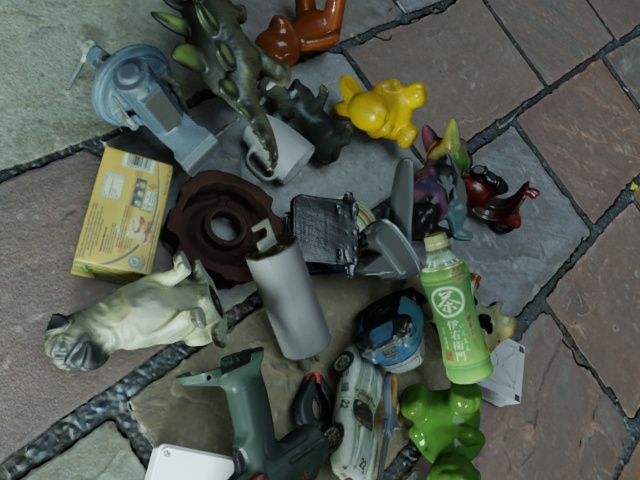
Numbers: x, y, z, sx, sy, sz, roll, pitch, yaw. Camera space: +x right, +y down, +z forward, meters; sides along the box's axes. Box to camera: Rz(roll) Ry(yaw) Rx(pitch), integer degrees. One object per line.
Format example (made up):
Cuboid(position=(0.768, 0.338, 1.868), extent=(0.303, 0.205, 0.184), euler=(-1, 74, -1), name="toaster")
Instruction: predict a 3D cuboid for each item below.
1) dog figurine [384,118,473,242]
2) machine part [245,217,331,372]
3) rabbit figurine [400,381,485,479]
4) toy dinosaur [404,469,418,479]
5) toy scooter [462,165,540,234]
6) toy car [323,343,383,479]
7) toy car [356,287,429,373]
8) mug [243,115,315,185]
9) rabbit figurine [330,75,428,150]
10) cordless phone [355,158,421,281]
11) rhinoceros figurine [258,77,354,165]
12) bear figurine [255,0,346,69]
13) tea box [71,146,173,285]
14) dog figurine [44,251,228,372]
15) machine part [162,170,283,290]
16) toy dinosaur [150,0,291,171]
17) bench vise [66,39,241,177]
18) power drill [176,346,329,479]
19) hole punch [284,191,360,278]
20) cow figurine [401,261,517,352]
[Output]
Cuboid(position=(0.196, -0.105, 0.956), extent=(0.191, 0.109, 0.219), euler=(0, 88, -32), name="dog figurine")
Cuboid(position=(-0.043, 0.080, 0.760), extent=(0.079, 0.079, 0.243), euler=(-34, 116, -34), name="machine part")
Cuboid(position=(0.184, 0.315, 0.791), extent=(0.121, 0.158, 0.170), euler=(-5, 32, 11), name="rabbit figurine")
Cuboid(position=(-0.053, 0.377, 0.544), extent=(0.131, 0.404, 0.192), euler=(37, 32, 21), name="toy dinosaur")
Cuboid(position=(0.342, -0.089, 1.046), extent=(0.184, 0.135, 0.075), euler=(34, 59, -11), name="toy scooter")
Cuboid(position=(0.052, 0.241, 0.768), extent=(0.073, 0.056, 0.202), euler=(46, 37, -30), name="toy car")
Cuboid(position=(0.119, 0.148, 0.822), extent=(0.103, 0.109, 0.162), euler=(57, 16, -11), name="toy car")
Cuboid(position=(-0.081, -0.147, 0.882), extent=(0.107, 0.080, 0.109), euler=(43, 67, 5), name="mug")
Cuboid(position=(0.101, -0.240, 0.965), extent=(0.162, 0.121, 0.173), euler=(27, 27, 15), name="rabbit figurine")
Cuboid(position=(0.110, -0.030, 0.850), extent=(0.089, 0.146, 0.184), euler=(7, 83, -7), name="cordless phone")
Cuboid(position=(-0.030, -0.214, 0.940), extent=(0.112, 0.073, 0.190), euler=(-43, 95, -24), name="rhinoceros figurine")
Cuboid(position=(-0.048, -0.380, 0.963), extent=(0.120, 0.131, 0.196), euler=(24, 40, 31), name="bear figurine")
Cuboid(position=(-0.266, -0.030, 0.731), extent=(0.098, 0.068, 0.169), euler=(17, 64, -21), name="tea box")
Cuboid(position=(-0.229, 0.110, 0.693), extent=(0.191, 0.172, 0.121), euler=(-23, 59, 2), name="dog figurine")
Cuboid(position=(-0.144, -0.016, 0.800), extent=(0.179, 0.056, 0.179), euler=(11, 64, -24), name="machine part")
Cuboid(position=(-0.144, -0.275, 0.812), extent=(0.471, 0.105, 0.198), euler=(57, 21, 20), name="toy dinosaur")
Cuboid(position=(-0.249, -0.202, 0.762), extent=(0.241, 0.223, 0.129), euler=(40, 93, 20), name="bench vise")
Cuboid(position=(-0.095, 0.241, 0.627), extent=(0.232, 0.086, 0.207), euler=(-18, 82, -45), name="power drill")
Cuboid(position=(-0.002, -0.003, 0.842), extent=(0.116, 0.092, 0.142), euler=(6, 68, -19), name="hole punch")
Cuboid(position=(0.226, 0.118, 0.889), extent=(0.195, 0.085, 0.127), euler=(15, 77, 17), name="cow figurine")
